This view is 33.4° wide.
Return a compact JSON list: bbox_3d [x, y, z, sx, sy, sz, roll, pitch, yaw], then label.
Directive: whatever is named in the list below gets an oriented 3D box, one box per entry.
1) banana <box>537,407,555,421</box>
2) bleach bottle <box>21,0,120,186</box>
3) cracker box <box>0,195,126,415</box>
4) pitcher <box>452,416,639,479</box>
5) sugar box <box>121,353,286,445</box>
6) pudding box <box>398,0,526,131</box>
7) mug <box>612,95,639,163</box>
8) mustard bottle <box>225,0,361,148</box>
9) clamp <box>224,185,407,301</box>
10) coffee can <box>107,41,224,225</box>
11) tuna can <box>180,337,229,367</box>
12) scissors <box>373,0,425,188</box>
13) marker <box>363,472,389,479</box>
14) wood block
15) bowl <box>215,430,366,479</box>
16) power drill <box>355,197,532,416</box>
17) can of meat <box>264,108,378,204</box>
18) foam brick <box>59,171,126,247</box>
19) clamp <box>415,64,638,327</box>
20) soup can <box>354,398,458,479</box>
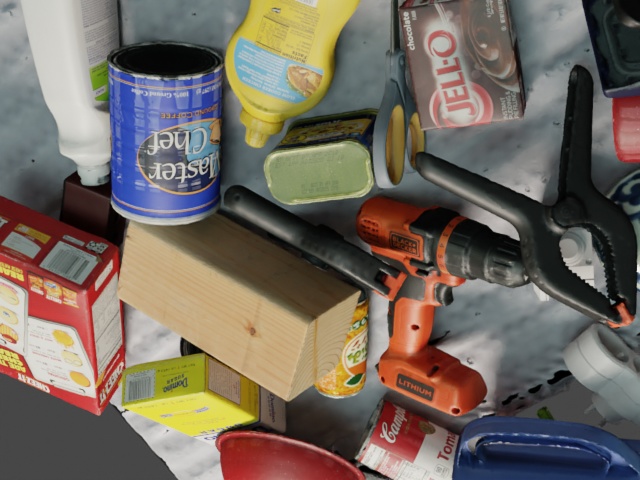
[{"bbox_3d":[0.210,0.254,1.073,0.070,0.037,0.198,36,120,20],"label":"banana"},{"bbox_3d":[-0.220,-0.167,0.957,0.068,0.102,0.251,8,116,20],"label":"bleach bottle"},{"bbox_3d":[-0.280,0.064,1.067,0.164,0.072,0.214,22,140,12],"label":"cracker box"},{"bbox_3d":[0.241,0.228,0.950,0.243,0.149,0.145,-2,84,21],"label":"pitcher"},{"bbox_3d":[-0.111,0.162,1.059,0.093,0.048,0.176,-12,151,21],"label":"sugar box"},{"bbox_3d":[0.121,-0.152,0.898,0.090,0.039,0.113,-5,114,19],"label":"pudding box"},{"bbox_3d":[0.278,-0.115,0.849,0.082,0.093,0.117,0,84,22],"label":"mug"},{"bbox_3d":[-0.030,-0.166,0.926,0.096,0.058,0.192,22,119,1],"label":"mustard bottle"},{"bbox_3d":[-0.006,0.001,0.944,0.172,0.120,0.039,24,90,32],"label":"clamp"},{"bbox_3d":[-0.139,-0.098,0.966,0.103,0.102,0.140,10,117,12],"label":"coffee can"},{"bbox_3d":[-0.100,0.109,1.095,0.086,0.033,0.086,7,117,13],"label":"tuna can"},{"bbox_3d":[0.072,-0.143,0.921,0.016,0.096,0.202,4,86,27],"label":"scissors"},{"bbox_3d":[0.098,0.268,1.120,0.121,0.020,0.020,13,118,10],"label":"marker"},{"bbox_3d":[-0.080,0.051,0.995,0.206,0.090,0.091,28,120,23],"label":"wood block"},{"bbox_3d":[-0.037,0.251,1.088,0.162,0.055,0.162,12,152,7],"label":"bowl"},{"bbox_3d":[0.114,0.062,0.963,0.185,0.057,0.188,21,124,40],"label":"power drill"},{"bbox_3d":[0.009,-0.073,0.944,0.102,0.083,0.057,-7,111,18],"label":"can of meat"},{"bbox_3d":[-0.223,-0.028,1.056,0.051,0.053,0.078,19,120,8],"label":"foam brick"},{"bbox_3d":[0.182,-0.020,0.861,0.164,0.036,0.210,-22,85,-5],"label":"clamp"},{"bbox_3d":[0.093,0.211,1.066,0.102,0.068,0.069,26,120,3],"label":"soup can"}]
